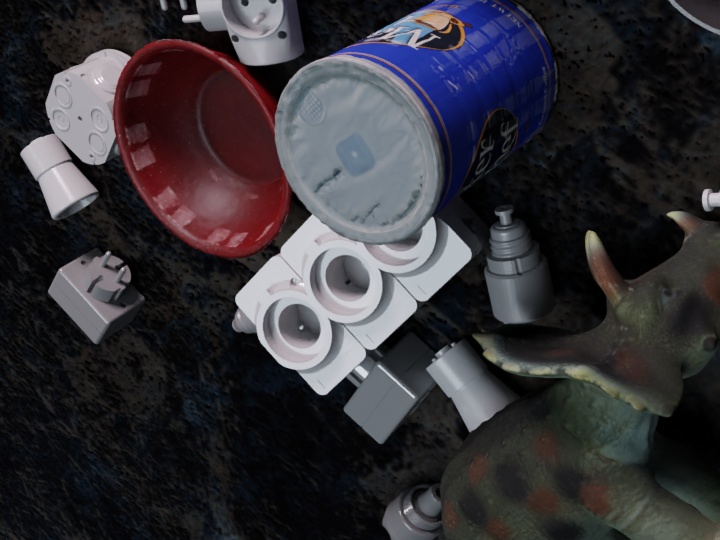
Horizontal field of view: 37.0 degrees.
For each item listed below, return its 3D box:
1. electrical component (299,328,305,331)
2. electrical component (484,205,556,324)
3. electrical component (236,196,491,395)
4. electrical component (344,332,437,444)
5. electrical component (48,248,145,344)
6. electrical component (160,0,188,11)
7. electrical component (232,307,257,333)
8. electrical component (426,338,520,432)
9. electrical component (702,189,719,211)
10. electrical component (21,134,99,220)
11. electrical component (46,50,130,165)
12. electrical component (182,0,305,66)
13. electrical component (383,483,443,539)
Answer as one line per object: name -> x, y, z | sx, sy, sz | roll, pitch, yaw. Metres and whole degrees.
electrical component -> -0.034, 0.036, 0.787 | 0.035, 0.061, 0.035 | 19, 126, 29
electrical component -> 0.098, -0.003, 0.675 | 0.040, 0.040, 0.078 | 3, 118, 37
electrical component -> 0.000, 0.000, 0.706 | 0.089, 0.062, 0.150 | 47, 116, 4
electrical component -> 0.012, 0.073, 0.785 | 0.077, 0.047, 0.065 | 42, 134, 10
electrical component -> -0.222, 0.012, 0.931 | 0.065, 0.047, 0.076 | 46, 135, 5
electrical component -> -0.133, -0.212, 0.721 | 0.083, 0.047, 0.075 | 8, 121, 34
electrical component -> -0.073, 0.030, 0.829 | 0.078, 0.040, 0.040 | -31, 95, 45
electrical component -> 0.077, 0.080, 0.744 | 0.065, 0.044, 0.044 | 51, 135, 7
electrical component -> 0.218, -0.038, 0.558 | 0.078, 0.040, 0.040 | -1, 116, 39
electrical component -> -0.255, -0.081, 0.905 | 0.044, 0.044, 0.065 | -31, 90, 45
electrical component -> -0.196, -0.124, 0.823 | 0.080, 0.051, 0.080 | 20, 127, 28
electrical component -> -0.080, -0.174, 0.696 | 0.079, 0.044, 0.077 | -1, 117, 15
electrical component -> 0.048, 0.186, 0.830 | 0.043, 0.043, 0.062 | 43, 133, 8
